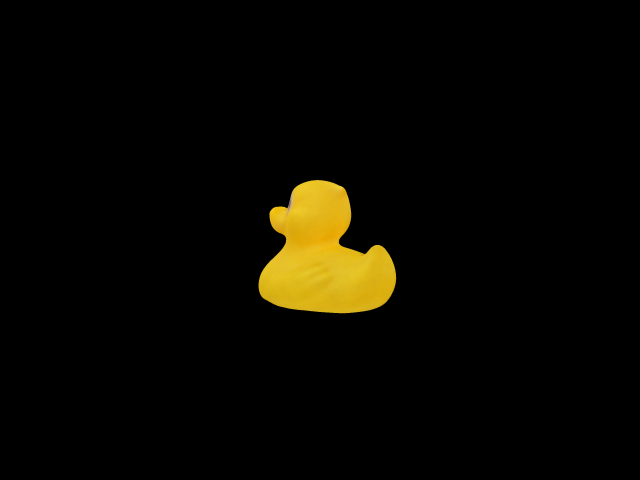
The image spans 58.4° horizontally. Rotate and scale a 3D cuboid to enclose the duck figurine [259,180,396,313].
[{"bbox_3d":[0.004,0.001,0.400,0.104,0.086,0.078,5,9,36],"label":"duck figurine"}]
